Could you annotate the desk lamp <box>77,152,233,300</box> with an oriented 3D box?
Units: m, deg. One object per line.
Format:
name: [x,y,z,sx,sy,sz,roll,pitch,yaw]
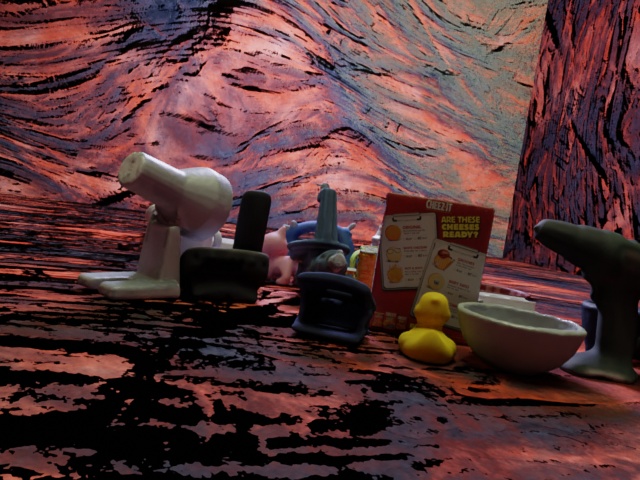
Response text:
desk lamp: [-0.245,-0.022,0.890,0.117,0.213,0.204,12,5,35]

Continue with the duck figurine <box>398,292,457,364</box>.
duck figurine: [0.148,0.113,0.765,0.077,0.086,0.105,9,4,7]

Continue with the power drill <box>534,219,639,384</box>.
power drill: [0.402,0.088,0.815,0.229,0.208,0.075,9,4,-1]

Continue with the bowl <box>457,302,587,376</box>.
bowl: [0.262,0.137,0.768,0.167,0.075,0.167,9,4,0]

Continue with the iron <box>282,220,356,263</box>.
iron: [-0.023,0.014,1.417,0.259,0.141,0.118,7,4,-25]

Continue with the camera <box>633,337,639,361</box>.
camera: [0.554,0.157,0.957,0.137,0.101,0.143,9,4,-3]

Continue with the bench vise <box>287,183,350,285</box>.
bench vise: [0.020,0.005,1.064,0.122,0.220,0.206,6,5,-34]

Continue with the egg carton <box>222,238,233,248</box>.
egg carton: [-0.204,0.034,1.239,0.150,0.069,0.107,9,4,-6]

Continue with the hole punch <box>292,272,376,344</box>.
hole punch: [0.020,0.088,0.799,0.108,0.091,0.101,10,4,15]

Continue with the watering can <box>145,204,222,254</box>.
watering can: [-0.249,-0.022,1.037,0.172,0.194,0.101,10,4,9]

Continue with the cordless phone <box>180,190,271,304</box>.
cordless phone: [-0.152,0.004,0.945,0.148,0.185,0.093,7,5,-30]

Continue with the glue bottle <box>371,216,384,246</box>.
glue bottle: [0.158,0.019,1.514,0.037,0.173,0.078,12,5,37]

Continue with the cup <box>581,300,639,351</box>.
cup: [0.456,0.150,0.875,0.117,0.095,0.092,11,5,30]

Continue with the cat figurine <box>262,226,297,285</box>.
cat figurine: [-0.085,0.030,1.218,0.067,0.118,0.127,5,6,-45]
